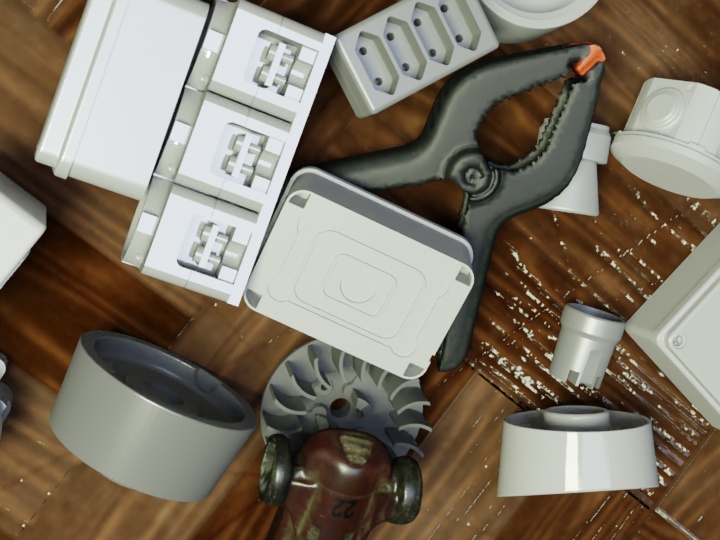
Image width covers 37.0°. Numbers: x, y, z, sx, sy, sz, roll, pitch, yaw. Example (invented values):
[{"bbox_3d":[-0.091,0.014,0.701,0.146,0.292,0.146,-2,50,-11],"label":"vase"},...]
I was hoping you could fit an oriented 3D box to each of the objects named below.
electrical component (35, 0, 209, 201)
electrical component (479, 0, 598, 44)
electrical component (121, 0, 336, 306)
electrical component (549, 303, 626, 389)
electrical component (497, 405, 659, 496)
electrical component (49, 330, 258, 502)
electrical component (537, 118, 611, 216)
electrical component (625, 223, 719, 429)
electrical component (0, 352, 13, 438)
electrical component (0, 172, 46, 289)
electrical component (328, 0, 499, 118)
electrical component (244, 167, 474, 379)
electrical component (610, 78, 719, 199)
[{"bbox_3d":[-0.131,-0.100,0.581,0.057,0.078,0.113,19,92,-19],"label":"electrical component"},{"bbox_3d":[0.100,-0.191,0.636,0.108,0.060,0.108,-2,98,-14],"label":"electrical component"},{"bbox_3d":[-0.076,-0.066,0.592,0.062,0.089,0.150,20,92,-16],"label":"electrical component"},{"bbox_3d":[0.144,0.049,0.690,0.040,0.040,0.046,14,100,-15],"label":"electrical component"},{"bbox_3d":[0.134,0.118,0.668,0.099,0.099,0.064,-1,91,-14],"label":"electrical component"},{"bbox_3d":[-0.118,0.086,0.595,0.108,0.108,0.060,27,96,-16],"label":"electrical component"},{"bbox_3d":[0.130,-0.064,0.668,0.045,0.045,0.055,7,95,-15],"label":"electrical component"},{"bbox_3d":[0.251,0.039,0.706,0.108,0.056,0.108,-46,105,-5],"label":"electrical component"},{"bbox_3d":[-0.226,0.082,0.591,0.058,0.057,0.078,32,89,-16],"label":"electrical component"},{"bbox_3d":[-0.216,-0.003,0.556,0.056,0.109,0.108,40,87,-18],"label":"electrical component"},{"bbox_3d":[0.023,-0.126,0.617,0.083,0.076,0.047,-29,100,-9],"label":"electrical component"},{"bbox_3d":[0.000,0.000,0.604,0.113,0.057,0.078,25,108,-6],"label":"electrical component"},{"bbox_3d":[0.201,-0.080,0.667,0.080,0.080,0.051,25,85,-16],"label":"electrical component"}]
